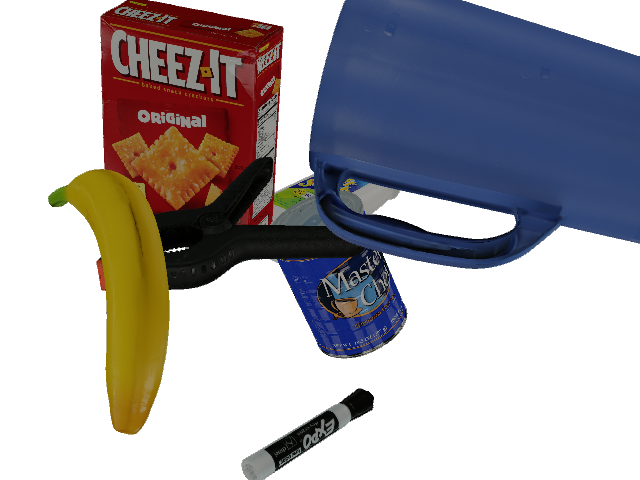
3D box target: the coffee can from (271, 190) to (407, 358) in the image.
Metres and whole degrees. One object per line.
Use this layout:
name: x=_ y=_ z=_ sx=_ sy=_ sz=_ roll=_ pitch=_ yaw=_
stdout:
coffee can: x=0.018 y=0.035 z=1.093 sx=0.103 sy=0.140 sz=0.103 roll=-18 pitch=30 yaw=11

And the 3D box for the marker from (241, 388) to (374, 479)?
marker: x=-0.006 y=0.137 z=0.760 sx=0.120 sy=0.020 sz=0.020 roll=-25 pitch=16 yaw=-39

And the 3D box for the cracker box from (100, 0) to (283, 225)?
cracker box: x=-0.128 y=-0.113 z=1.043 sx=0.164 sy=0.214 sz=0.072 roll=14 pitch=32 yaw=15

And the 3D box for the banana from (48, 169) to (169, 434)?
banana: x=-0.119 y=0.019 z=0.636 sx=0.037 sy=0.070 sz=0.198 roll=10 pitch=39 yaw=-35

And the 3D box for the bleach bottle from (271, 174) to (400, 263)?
bleach bottle: x=0.020 y=-0.057 z=1.350 sx=0.103 sy=0.068 sz=0.250 roll=25 pitch=43 yaw=34

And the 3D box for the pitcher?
pitcher: x=0.117 y=-0.067 z=0.670 sx=0.243 sy=0.149 sz=0.145 roll=16 pitch=30 yaw=7

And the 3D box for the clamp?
clamp: x=-0.088 y=-0.009 z=0.888 sx=0.209 sy=0.036 sz=0.165 roll=-16 pitch=35 yaw=-20
